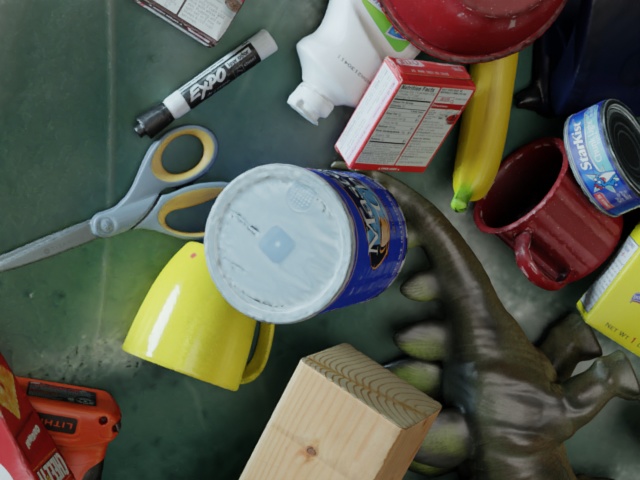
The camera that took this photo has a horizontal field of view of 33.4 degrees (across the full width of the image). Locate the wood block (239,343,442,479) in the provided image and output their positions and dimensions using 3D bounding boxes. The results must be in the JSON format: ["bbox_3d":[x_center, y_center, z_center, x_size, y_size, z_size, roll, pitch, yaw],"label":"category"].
[{"bbox_3d":[-0.007,0.191,0.783,0.091,0.090,0.206,32,105,19],"label":"wood block"}]

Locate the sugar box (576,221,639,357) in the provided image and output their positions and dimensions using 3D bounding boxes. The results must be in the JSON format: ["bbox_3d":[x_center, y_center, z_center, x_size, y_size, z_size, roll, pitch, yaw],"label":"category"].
[{"bbox_3d":[0.285,0.010,0.803,0.093,0.048,0.176,31,108,-7],"label":"sugar box"}]

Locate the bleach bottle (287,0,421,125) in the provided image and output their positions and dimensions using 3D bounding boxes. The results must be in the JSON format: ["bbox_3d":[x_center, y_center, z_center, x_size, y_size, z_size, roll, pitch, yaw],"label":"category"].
[{"bbox_3d":[0.057,-0.197,0.784,0.102,0.068,0.251,37,91,-15],"label":"bleach bottle"}]

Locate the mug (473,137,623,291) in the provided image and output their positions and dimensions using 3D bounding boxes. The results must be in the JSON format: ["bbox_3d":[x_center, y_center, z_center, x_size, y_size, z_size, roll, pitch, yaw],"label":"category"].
[{"bbox_3d":[0.179,-0.011,0.827,0.081,0.093,0.117,39,45,-23],"label":"mug"}]

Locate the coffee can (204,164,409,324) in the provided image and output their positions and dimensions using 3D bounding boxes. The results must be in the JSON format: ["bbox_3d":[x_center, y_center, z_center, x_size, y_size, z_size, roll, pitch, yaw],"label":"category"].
[{"bbox_3d":[-0.005,0.001,0.742,0.103,0.140,0.103,1,92,19],"label":"coffee can"}]

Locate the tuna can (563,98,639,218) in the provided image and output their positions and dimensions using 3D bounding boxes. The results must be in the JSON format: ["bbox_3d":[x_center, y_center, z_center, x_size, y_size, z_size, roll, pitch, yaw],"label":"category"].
[{"bbox_3d":[0.221,-0.062,0.804,0.086,0.034,0.086,27,50,-39],"label":"tuna can"}]

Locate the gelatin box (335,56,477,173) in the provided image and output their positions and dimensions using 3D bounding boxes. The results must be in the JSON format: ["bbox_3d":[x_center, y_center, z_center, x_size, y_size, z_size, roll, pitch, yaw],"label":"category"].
[{"bbox_3d":[0.063,-0.092,0.789,0.073,0.030,0.089,-1,136,-35],"label":"gelatin box"}]

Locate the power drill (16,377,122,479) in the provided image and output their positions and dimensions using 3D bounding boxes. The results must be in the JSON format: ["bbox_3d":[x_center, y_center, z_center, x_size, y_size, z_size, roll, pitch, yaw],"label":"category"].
[{"bbox_3d":[-0.228,0.196,0.778,0.184,0.057,0.188,10,98,-15],"label":"power drill"}]

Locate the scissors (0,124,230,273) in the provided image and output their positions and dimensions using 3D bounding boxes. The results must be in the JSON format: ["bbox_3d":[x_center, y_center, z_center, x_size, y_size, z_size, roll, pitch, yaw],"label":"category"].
[{"bbox_3d":[-0.151,-0.032,0.779,0.201,0.016,0.096,-6,100,-14],"label":"scissors"}]

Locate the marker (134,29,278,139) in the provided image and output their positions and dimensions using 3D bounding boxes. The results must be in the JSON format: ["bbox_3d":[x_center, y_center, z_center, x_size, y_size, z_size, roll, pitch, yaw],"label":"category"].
[{"bbox_3d":[-0.084,-0.113,0.781,0.121,0.020,0.020,-37,107,-7],"label":"marker"}]

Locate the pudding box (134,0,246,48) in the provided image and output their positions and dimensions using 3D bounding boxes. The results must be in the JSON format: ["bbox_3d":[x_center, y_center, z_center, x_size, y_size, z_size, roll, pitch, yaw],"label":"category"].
[{"bbox_3d":[-0.084,-0.207,0.756,0.090,0.039,0.113,30,89,-18],"label":"pudding box"}]

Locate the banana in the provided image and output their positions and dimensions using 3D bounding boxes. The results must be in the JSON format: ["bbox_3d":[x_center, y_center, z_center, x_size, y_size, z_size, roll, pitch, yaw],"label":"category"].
[{"bbox_3d":[0.130,-0.114,0.817,0.037,0.069,0.198,9,87,4],"label":"banana"}]

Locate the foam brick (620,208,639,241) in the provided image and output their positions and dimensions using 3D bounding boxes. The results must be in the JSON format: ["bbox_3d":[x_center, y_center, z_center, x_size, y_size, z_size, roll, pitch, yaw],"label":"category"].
[{"bbox_3d":[0.272,-0.028,0.864,0.051,0.078,0.053,-27,105,-8],"label":"foam brick"}]

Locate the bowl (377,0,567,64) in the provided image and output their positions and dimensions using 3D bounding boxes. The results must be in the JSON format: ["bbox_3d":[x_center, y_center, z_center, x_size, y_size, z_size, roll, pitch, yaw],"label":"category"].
[{"bbox_3d":[0.117,-0.200,0.735,0.162,0.055,0.162,-3,105,-12],"label":"bowl"}]

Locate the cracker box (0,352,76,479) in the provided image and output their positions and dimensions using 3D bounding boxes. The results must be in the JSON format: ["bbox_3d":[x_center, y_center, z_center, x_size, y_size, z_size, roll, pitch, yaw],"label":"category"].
[{"bbox_3d":[-0.287,0.119,0.701,0.164,0.072,0.214,-29,93,4],"label":"cracker box"}]
